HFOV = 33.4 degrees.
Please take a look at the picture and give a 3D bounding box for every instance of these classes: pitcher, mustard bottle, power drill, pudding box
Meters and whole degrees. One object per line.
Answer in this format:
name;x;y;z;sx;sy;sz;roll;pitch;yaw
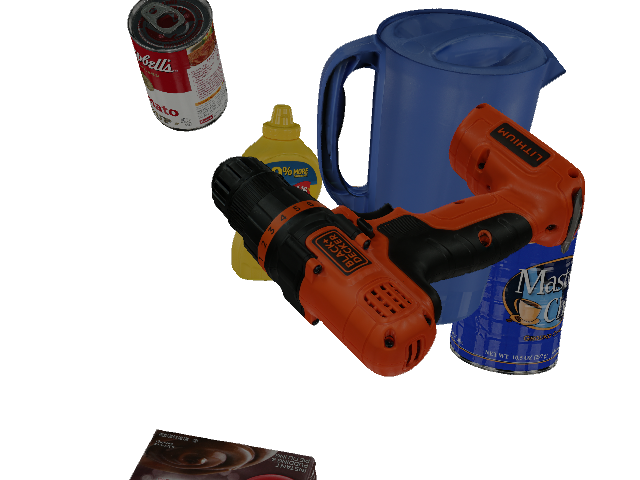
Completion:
pitcher;0.087;-0.056;0.865;0.149;0.243;0.144;26;37;29
mustard bottle;-0.046;-0.054;1.172;0.096;0.192;0.058;-3;19;-18
power drill;0.049;-0.017;0.644;0.187;0.057;0.185;-27;52;-25
pudding box;-0.067;0.169;0.674;0.113;0.039;0.090;6;30;12

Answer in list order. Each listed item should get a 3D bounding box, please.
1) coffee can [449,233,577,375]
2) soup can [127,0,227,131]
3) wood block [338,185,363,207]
coffee can;0.179;0.040;0.992;0.103;0.140;0.103;4;18;-2
soup can;-0.115;-0.147;0.880;0.068;0.068;0.102;0;-33;4
wood block;0.070;0.002;1.543;0.091;0.090;0.206;4;26;-1
